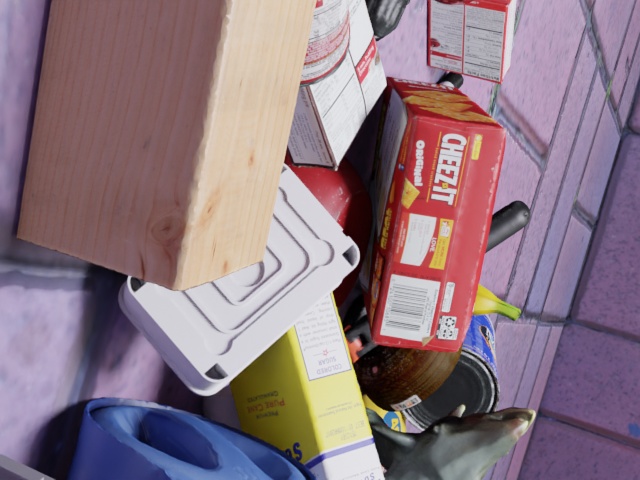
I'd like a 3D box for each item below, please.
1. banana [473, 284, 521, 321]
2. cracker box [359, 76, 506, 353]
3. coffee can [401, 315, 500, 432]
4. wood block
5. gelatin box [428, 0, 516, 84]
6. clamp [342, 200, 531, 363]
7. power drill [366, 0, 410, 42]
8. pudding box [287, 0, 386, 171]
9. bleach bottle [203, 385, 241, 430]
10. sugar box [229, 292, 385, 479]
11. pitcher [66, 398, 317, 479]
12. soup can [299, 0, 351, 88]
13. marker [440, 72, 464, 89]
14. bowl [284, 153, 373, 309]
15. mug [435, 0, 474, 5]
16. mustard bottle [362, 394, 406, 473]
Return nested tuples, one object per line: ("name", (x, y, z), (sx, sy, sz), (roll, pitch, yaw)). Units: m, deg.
("banana", (0.121, 0.049, 1.064), (0.037, 0.069, 0.198), (-56, -159, -4))
("cracker box", (0.078, -0.029, 0.815), (0.213, 0.072, 0.164), (-93, -168, -75))
("coffee can", (0.134, 0.129, 1.116), (0.140, 0.103, 0.103), (-69, 170, -71))
("wood block", (-0.061, -0.093, 0.483), (0.090, 0.091, 0.206), (-20, 124, -66))
("gelatin box", (0.136, -0.189, 0.959), (0.089, 0.073, 0.030), (84, 30, -47))
("clamp", (0.092, 0.034, 0.968), (0.036, 0.165, 0.209), (56, 48, -12))
("power drill", (0.043, -0.236, 0.700), (0.184, 0.057, 0.187), (-70, 162, 2))
("pudding box", (0.001, -0.115, 0.690), (0.090, 0.039, 0.113), (-59, 145, -32))
("bleach bottle", (-0.071, 0.198, 0.713), (0.068, 0.102, 0.251), (91, 10, -82))
("sugar box", (-0.013, 0.108, 0.654), (0.048, 0.093, 0.176), (-8, 79, -32))
("pitcher", (-0.103, 0.217, 0.593), (0.149, 0.145, 0.243), (18, 93, -55))
("soup can", (-0.016, -0.136, 0.573), (0.102, 0.068, 0.068), (90, 23, -67))
("marker", (0.110, -0.132, 1.018), (0.121, 0.020, 0.020), (-49, 149, -49))
("bowl", (-0.005, 0.001, 0.764), (0.161, 0.055, 0.162), (-51, 151, -45))
("mug", (0.108, -0.242, 0.827), (0.093, 0.082, 0.117), (-29, 133, -63))
("mustard bottle", (0.040, 0.206, 1.048), (0.191, 0.058, 0.096), (-39, 137, -59))
